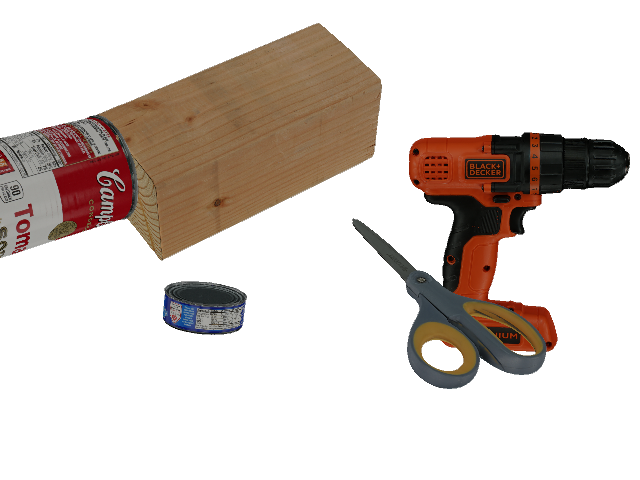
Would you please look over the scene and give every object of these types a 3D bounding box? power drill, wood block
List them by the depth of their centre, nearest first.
[{"bbox_3d":[-0.061,-0.082,0.851,0.205,0.091,0.090,-27,56,-24],"label":"wood block"},{"bbox_3d":[0.169,0.000,0.922,0.184,0.188,0.057,1,13,12],"label":"power drill"}]

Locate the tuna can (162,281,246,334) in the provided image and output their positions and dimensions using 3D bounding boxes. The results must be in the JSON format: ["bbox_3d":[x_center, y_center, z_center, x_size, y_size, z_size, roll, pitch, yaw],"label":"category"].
[{"bbox_3d":[-0.121,0.070,1.114,0.086,0.034,0.086,7,12,-2],"label":"tuna can"}]

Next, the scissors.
[{"bbox_3d":[0.060,0.042,0.727,0.096,0.016,0.202,-26,41,-35],"label":"scissors"}]

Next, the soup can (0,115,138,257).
[{"bbox_3d":[-0.171,-0.032,0.642,0.102,0.068,0.069,-21,13,-36],"label":"soup can"}]
